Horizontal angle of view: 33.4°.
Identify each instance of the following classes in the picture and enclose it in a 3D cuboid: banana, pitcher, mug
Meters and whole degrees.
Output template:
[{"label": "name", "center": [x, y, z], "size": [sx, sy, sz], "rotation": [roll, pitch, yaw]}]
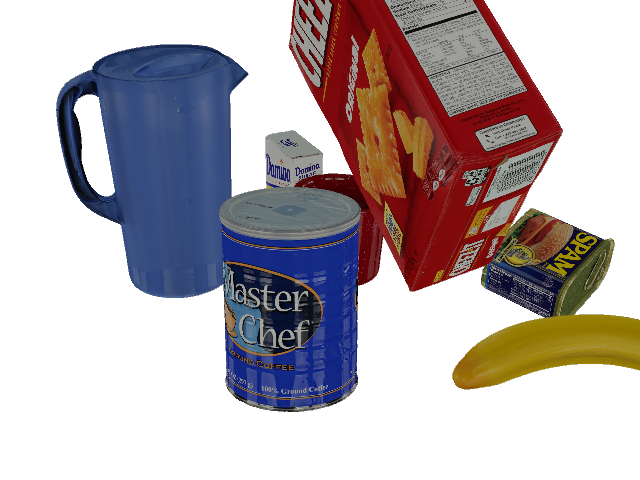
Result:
[{"label": "banana", "center": [0.192, 0.083, 0.789], "size": [0.197, 0.037, 0.069], "rotation": [2, 32, -5]}, {"label": "pitcher", "center": [-0.160, -0.068, 1.074], "size": [0.149, 0.243, 0.144], "rotation": [11, 27, 26]}, {"label": "mug", "center": [0.006, -0.010, 1.001], "size": [0.117, 0.081, 0.093], "rotation": [8, 25, 7]}]

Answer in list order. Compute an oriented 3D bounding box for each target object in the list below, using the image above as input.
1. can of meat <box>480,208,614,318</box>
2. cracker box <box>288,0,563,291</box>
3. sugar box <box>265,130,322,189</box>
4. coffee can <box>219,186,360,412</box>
[{"label": "can of meat", "center": [0.210, 0.023, 0.991], "size": [0.084, 0.057, 0.101], "rotation": [27, 47, 28]}, {"label": "cracker box", "center": [0.051, -0.098, 0.672], "size": [0.072, 0.214, 0.164], "rotation": [-19, -23, -15]}, {"label": "sugar box", "center": [-0.032, -0.033, 1.269], "size": [0.048, 0.176, 0.093], "rotation": [-12, 26, -20]}, {"label": "coffee can", "center": [-0.022, 0.041, 0.796], "size": [0.103, 0.140, 0.103], "rotation": [0, 20, 0]}]
